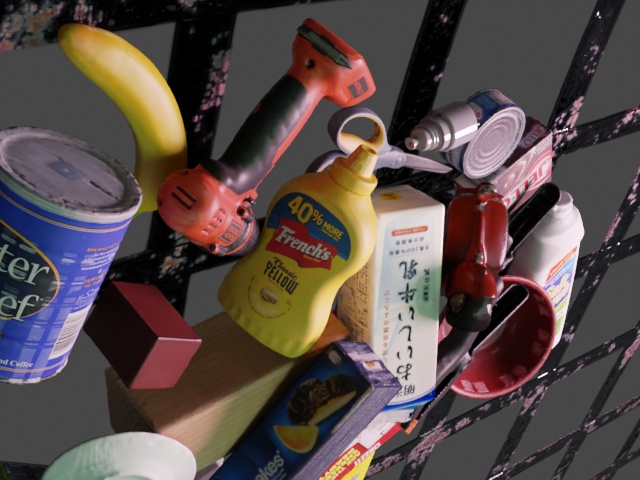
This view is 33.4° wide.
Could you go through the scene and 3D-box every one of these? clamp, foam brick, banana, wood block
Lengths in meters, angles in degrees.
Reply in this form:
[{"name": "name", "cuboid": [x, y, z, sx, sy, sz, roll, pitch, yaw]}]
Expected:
[{"name": "clamp", "cuboid": [0.181, 0.016, 1.128, 0.120, 0.039, 0.172, -24, 154, -46]}, {"name": "foam brick", "cuboid": [-0.144, 0.077, 0.863, 0.051, 0.078, 0.053, 12, 117, -51]}, {"name": "banana", "cuboid": [-0.129, -0.080, 0.745, 0.069, 0.037, 0.198, -33, 146, -22]}, {"name": "wood block", "cuboid": [-0.082, 0.128, 0.977, 0.205, 0.091, 0.090, -25, 142, -28]}, {"name": "clamp", "cuboid": [0.152, 0.120, 1.162, 0.210, 0.036, 0.164, -56, 158, 14]}]

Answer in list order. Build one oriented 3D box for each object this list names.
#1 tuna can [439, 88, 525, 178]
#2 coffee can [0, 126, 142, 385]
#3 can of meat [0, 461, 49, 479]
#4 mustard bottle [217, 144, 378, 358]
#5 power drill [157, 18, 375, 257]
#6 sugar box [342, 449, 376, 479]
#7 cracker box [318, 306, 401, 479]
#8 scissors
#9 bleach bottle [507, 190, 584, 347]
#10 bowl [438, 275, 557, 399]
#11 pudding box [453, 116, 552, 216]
[{"name": "tuna can", "cuboid": [0.160, -0.103, 1.045, 0.086, 0.034, 0.086, -29, 144, -24]}, {"name": "coffee can", "cuboid": [-0.192, 0.010, 0.711, 0.102, 0.103, 0.140, 0, 126, -48]}, {"name": "can of meat", "cuboid": [-0.267, 0.241, 0.928, 0.102, 0.057, 0.083, -53, 145, 10]}, {"name": "mustard bottle", "cuboid": [-0.006, 0.001, 0.911, 0.192, 0.096, 0.058, -58, 163, 22]}, {"name": "power drill", "cuboid": [-0.036, -0.067, 0.819, 0.187, 0.057, 0.184, -52, 170, 0]}, {"name": "sugar box", "cuboid": [0.003, 0.318, 1.324, 0.093, 0.048, 0.176, -18, 137, -35]}, {"name": "cracker box", "cuboid": [0.014, 0.175, 1.155, 0.164, 0.072, 0.213, -38, 148, -12]}, {"name": "scissors", "cuboid": [0.052, -0.064, 0.985, 0.096, 0.016, 0.201, -48, 147, 8]}, {"name": "bleach bottle", "cuboid": [0.266, 0.045, 1.304, 0.102, 0.068, 0.251, -28, 141, -26]}, {"name": "bowl", "cuboid": [0.197, 0.106, 1.264, 0.162, 0.055, 0.162, -8, 114, -17]}, {"name": "pudding box", "cuboid": [0.193, -0.064, 1.119, 0.113, 0.039, 0.090, -37, 149, -11]}]
